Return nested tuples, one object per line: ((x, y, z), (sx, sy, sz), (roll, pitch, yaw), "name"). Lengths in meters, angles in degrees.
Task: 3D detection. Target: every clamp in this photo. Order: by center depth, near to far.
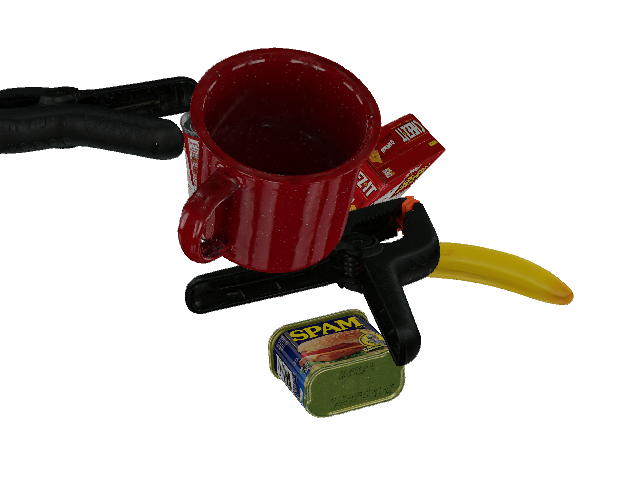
((-0.159, -0.083, 0.700), (0.171, 0.039, 0.120), (4, 18, 7), "clamp")
((0.015, 0.016, 0.747), (0.165, 0.036, 0.209), (10, 27, 18), "clamp")

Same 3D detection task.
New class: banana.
((0.158, 0.033, 1.093), (0.198, 0.037, 0.069), (7, 37, 10), "banana")

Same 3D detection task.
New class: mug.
((-0.029, -0.030, 0.539), (0.093, 0.081, 0.117), (32, 53, 16), "mug")

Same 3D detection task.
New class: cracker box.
((0.029, -0.044, 1.264), (0.214, 0.072, 0.163), (-47, -8, 34), "cracker box")

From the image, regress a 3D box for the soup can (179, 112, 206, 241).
((-0.080, -0.056, 0.898), (0.068, 0.102, 0.068), (-2, 30, 1), "soup can")

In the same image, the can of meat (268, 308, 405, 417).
((0.015, 0.111, 0.961), (0.102, 0.057, 0.084), (-12, 26, -20), "can of meat")
